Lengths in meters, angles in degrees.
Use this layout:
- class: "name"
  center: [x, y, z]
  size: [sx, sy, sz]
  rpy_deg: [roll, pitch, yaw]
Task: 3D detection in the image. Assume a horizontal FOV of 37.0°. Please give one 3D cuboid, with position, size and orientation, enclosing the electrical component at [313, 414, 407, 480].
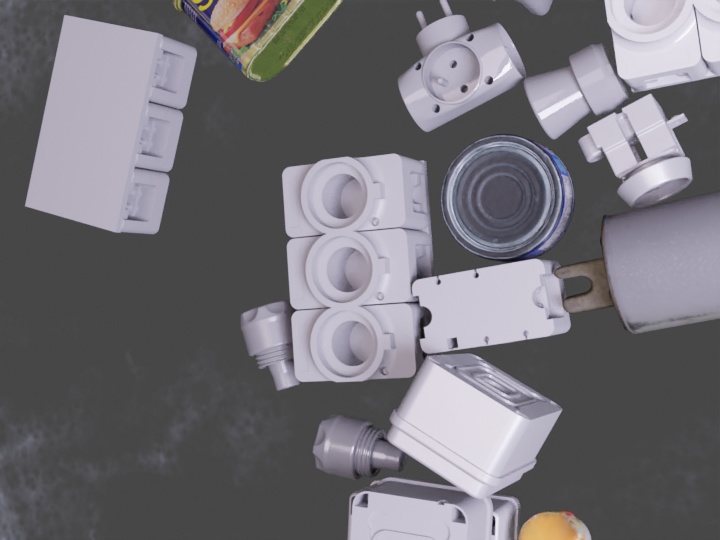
- class: "electrical component"
  center: [0.002, 0.127, 0.757]
  size: [0.062, 0.043, 0.043]
  rpy_deg: [10, 93, 22]

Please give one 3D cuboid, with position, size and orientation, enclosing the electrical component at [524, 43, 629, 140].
- class: "electrical component"
  center: [0.141, -0.116, 0.699]
  size: [0.055, 0.045, 0.045]
  rpy_deg: [-25, 80, 21]

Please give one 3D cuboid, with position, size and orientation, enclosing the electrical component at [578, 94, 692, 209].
- class: "electrical component"
  center: [0.180, -0.073, 0.682]
  size: [0.066, 0.048, 0.055]
  rpy_deg: [-28, 71, 21]

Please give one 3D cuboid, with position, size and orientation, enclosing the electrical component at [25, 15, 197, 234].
- class: "electrical component"
  center: [-0.190, -0.110, 0.833]
  size: [0.089, 0.062, 0.150]
  rpy_deg: [15, 96, 23]

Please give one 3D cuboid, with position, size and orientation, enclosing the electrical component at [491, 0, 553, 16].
- class: "electrical component"
  center: [0.110, -0.222, 0.707]
  size: [0.050, 0.056, 0.089]
  rpy_deg: [24, 99, 22]

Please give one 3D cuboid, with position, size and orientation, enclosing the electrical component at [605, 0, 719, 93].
- class: "electrical component"
  center: [0.230, -0.170, 0.652]
  size: [0.150, 0.062, 0.089]
  rpy_deg: [-8, 86, 23]

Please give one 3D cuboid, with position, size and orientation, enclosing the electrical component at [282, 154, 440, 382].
- class: "electrical component"
  center: [0.000, 0.000, 0.749]
  size: [0.089, 0.062, 0.150]
  rpy_deg: [-5, 88, 23]

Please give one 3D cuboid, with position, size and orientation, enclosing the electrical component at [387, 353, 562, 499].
- class: "electrical component"
  center: [0.075, 0.097, 0.689]
  size: [0.078, 0.113, 0.057]
  rpy_deg: [31, 98, 21]

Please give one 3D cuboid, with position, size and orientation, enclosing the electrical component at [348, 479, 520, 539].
- class: "electrical component"
  center: [0.049, 0.205, 0.729]
  size: [0.109, 0.056, 0.108]
  rpy_deg: [3, 90, 24]

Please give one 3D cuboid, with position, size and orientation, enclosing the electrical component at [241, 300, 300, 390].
- class: "electrical component"
  center: [-0.061, 0.056, 0.785]
  size: [0.043, 0.043, 0.062]
  rpy_deg: [-19, 83, 22]

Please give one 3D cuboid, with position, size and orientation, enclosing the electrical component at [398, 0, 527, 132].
- class: "electrical component"
  center: [0.063, -0.146, 0.733]
  size: [0.077, 0.044, 0.079]
  rpy_deg: [-26, 80, 21]

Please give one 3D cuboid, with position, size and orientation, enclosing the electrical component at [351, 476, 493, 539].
- class: "electrical component"
  center: [0.038, 0.191, 0.671]
  size: [0.078, 0.057, 0.113]
  rpy_deg: [4, 91, 24]

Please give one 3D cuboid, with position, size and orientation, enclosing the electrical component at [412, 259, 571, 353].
- class: "electrical component"
  center: [0.089, 0.024, 0.714]
  size: [0.089, 0.056, 0.050]
  rpy_deg: [-11, 85, 23]
